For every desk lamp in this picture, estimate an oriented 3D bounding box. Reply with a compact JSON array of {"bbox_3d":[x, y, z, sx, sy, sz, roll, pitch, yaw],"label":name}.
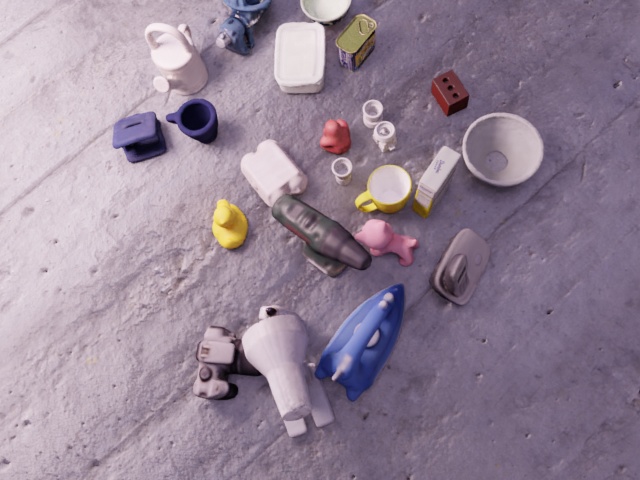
[{"bbox_3d":[-0.053,0.255,1.061,0.118,0.214,0.203,-22,73,-1],"label":"desk lamp"}]

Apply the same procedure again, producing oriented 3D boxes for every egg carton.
[{"bbox_3d":[-0.103,-0.145,1.257,0.107,0.069,0.150,-39,74,-6],"label":"egg carton"}]

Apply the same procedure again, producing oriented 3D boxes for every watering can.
[{"bbox_3d":[-0.327,-0.413,1.292,0.101,0.194,0.173,-11,73,2],"label":"watering can"}]

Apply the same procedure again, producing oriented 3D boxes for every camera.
[{"bbox_3d":[-0.172,0.247,1.134,0.136,0.101,0.143,4,74,7],"label":"camera"}]

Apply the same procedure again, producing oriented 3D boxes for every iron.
[{"bbox_3d":[0.093,0.177,1.108,0.118,0.141,0.258,31,79,13],"label":"iron"}]

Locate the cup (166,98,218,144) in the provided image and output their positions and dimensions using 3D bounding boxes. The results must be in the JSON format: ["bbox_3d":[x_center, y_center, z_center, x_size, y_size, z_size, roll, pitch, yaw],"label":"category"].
[{"bbox_3d":[-0.280,-0.258,1.294,0.117,0.095,0.092,2,74,6],"label":"cup"}]

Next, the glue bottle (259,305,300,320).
[{"bbox_3d":[-0.086,0.149,1.116,0.078,0.173,0.037,6,74,7],"label":"glue bottle"}]

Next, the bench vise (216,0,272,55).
[{"bbox_3d":[-0.174,-0.541,1.301,0.121,0.220,0.207,5,74,7],"label":"bench vise"}]

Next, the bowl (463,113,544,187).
[{"bbox_3d":[0.383,-0.181,1.219,0.167,0.075,0.167,-1,74,5],"label":"bowl"}]

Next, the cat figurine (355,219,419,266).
[{"bbox_3d":[0.139,-0.003,1.168,0.127,0.118,0.067,15,76,10],"label":"cat figurine"}]

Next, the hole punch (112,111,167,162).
[{"bbox_3d":[-0.418,-0.245,1.305,0.108,0.091,0.101,-18,73,0],"label":"hole punch"}]

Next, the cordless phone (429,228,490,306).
[{"bbox_3d":[0.278,0.040,1.107,0.094,0.185,0.148,24,78,12],"label":"cordless phone"}]

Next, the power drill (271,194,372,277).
[{"bbox_3d":[0.010,0.004,1.131,0.229,0.208,0.076,36,80,14],"label":"power drill"}]

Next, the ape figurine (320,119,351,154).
[{"bbox_3d":[0.033,-0.234,1.259,0.078,0.092,0.076,-30,73,-3],"label":"ape figurine"}]

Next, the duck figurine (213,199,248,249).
[{"bbox_3d":[-0.199,-0.038,1.227,0.077,0.086,0.104,-11,73,2],"label":"duck figurine"}]
